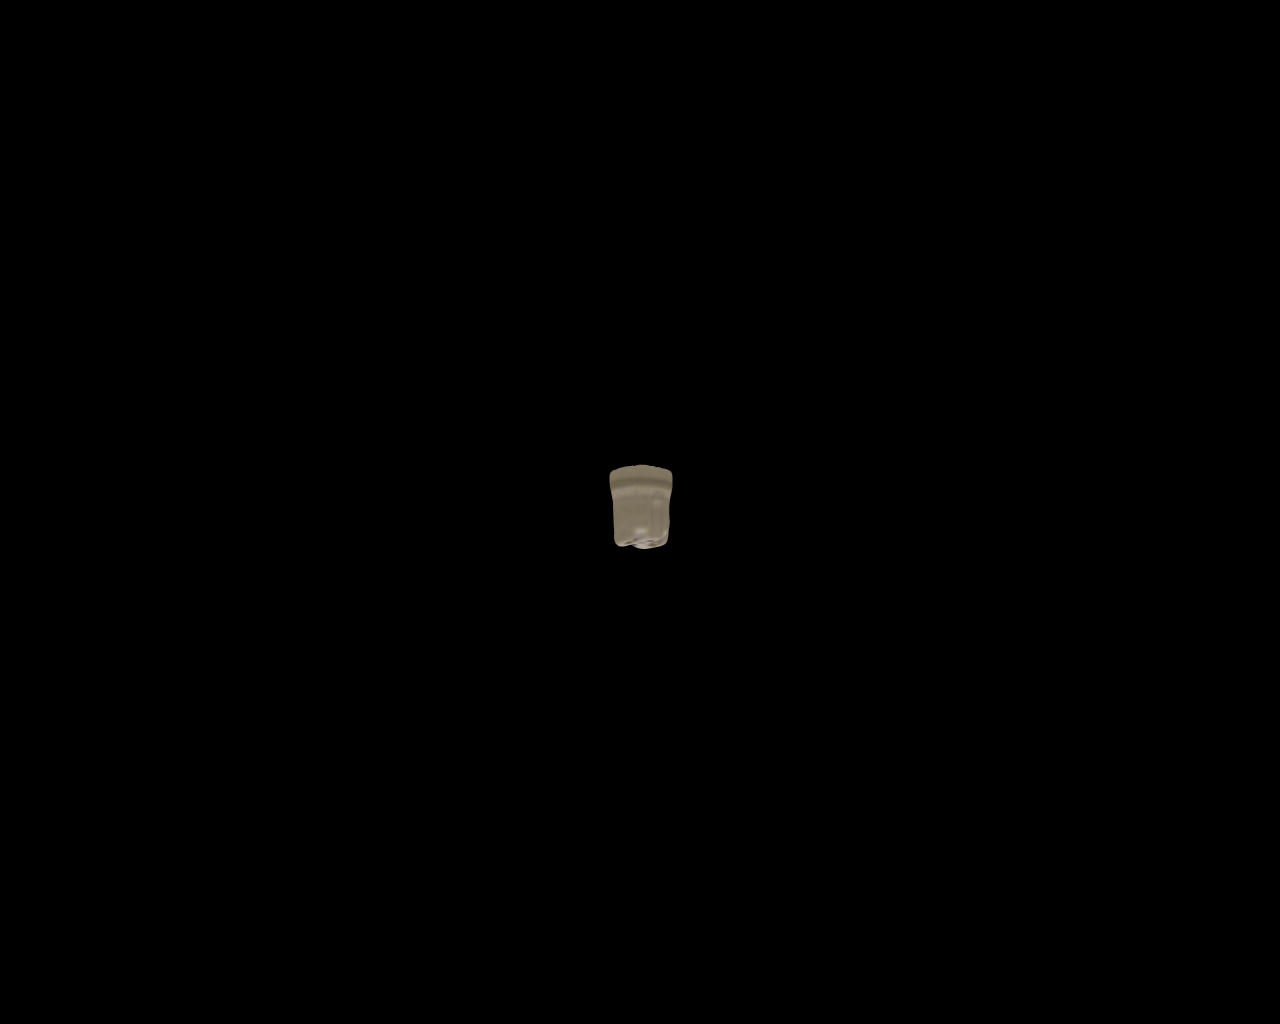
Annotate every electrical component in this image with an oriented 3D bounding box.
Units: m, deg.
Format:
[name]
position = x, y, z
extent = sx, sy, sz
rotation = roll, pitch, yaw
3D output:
[electrical component]
position = 0.001, -0.003, 0.650
extent = 0.040, 0.046, 0.040
rotation = 0, -10, 0
